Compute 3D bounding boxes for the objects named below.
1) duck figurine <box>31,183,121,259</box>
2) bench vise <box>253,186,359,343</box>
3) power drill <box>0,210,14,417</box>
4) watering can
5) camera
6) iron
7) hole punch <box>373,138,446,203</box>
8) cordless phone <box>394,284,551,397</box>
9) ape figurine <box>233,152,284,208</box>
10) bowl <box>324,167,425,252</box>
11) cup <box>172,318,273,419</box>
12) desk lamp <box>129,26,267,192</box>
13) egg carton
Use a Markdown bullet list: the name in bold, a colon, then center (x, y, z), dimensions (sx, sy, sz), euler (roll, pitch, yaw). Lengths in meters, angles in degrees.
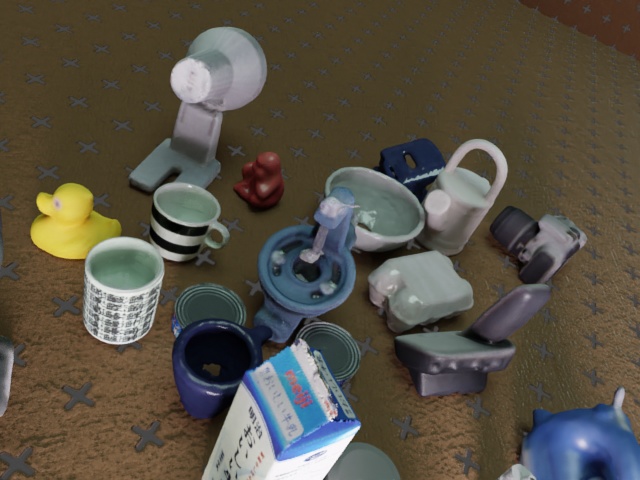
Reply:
- **duck figurine**: center (-0.297, -0.030, 0.703), dimensions (0.105, 0.086, 0.077), euler (10, 43, -17)
- **bench vise**: center (-0.005, -0.002, 0.714), dimensions (0.121, 0.219, 0.207), euler (20, 41, -6)
- **power drill**: center (-0.315, 0.063, 0.501), dimensions (0.076, 0.208, 0.229), euler (2, 45, -24)
- **watering can**: center (0.227, -0.070, 0.920), dimensions (0.101, 0.194, 0.173), euler (29, 41, 5)
- **camera**: center (0.380, -0.009, 1.003), dimensions (0.136, 0.101, 0.143), euler (43, 44, 20)
- **iron**: center (0.309, 0.290, 0.619), dimensions (0.119, 0.141, 0.258), euler (19, 41, -6)
- **hole punch**: center (0.161, -0.126, 1.027), dimensions (0.101, 0.091, 0.108), euler (1, 46, -25)
- **cordless phone**: center (0.191, 0.110, 0.718), dimensions (0.148, 0.185, 0.094), euler (-2, 47, -27)
- **ape figurine**: center (-0.086, -0.096, 0.873), dimensions (0.076, 0.092, 0.077), euler (12, 42, -15)
- **bowl**: center (0.076, -0.036, 0.901), dimensions (0.168, 0.074, 0.167), euler (14, 42, -12)
- **cup**: center (-0.106, 0.139, 0.610), dimensions (0.118, 0.095, 0.091), euler (-25, 61, -42)
- **desk lamp**: center (-0.171, -0.188, 0.835), dimensions (0.118, 0.213, 0.203), euler (24, 40, 0)
- **egg carton**: center (0.145, 0.073, 0.824), dimensions (0.151, 0.069, 0.107), euler (-10, 51, -34)
